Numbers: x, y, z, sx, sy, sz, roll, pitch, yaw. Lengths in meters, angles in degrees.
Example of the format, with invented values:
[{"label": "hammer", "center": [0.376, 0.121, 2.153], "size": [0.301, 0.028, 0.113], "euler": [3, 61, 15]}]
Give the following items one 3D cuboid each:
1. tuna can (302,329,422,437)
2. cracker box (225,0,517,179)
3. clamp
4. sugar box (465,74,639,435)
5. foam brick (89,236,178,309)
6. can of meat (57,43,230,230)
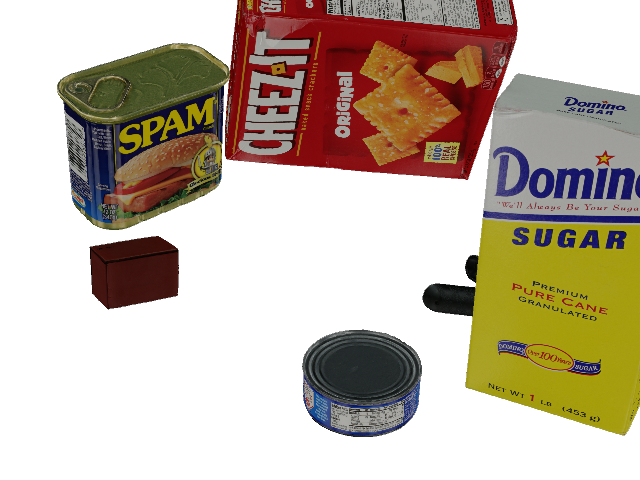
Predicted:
[{"label": "tuna can", "center": [0.030, 0.102, 0.770], "size": [0.086, 0.034, 0.086], "euler": [0, 31, 0]}, {"label": "cracker box", "center": [0.035, -0.131, 0.867], "size": [0.213, 0.072, 0.164], "euler": [4, -39, -7]}, {"label": "clamp", "center": [0.187, 0.053, 0.960], "size": [0.171, 0.039, 0.120], "euler": [15, 27, 15]}, {"label": "sugar box", "center": [0.129, 0.010, 0.544], "size": [0.093, 0.176, 0.048], "euler": [14, 37, 22]}, {"label": "foam brick", "center": [-0.188, 0.031, 1.081], "size": [0.078, 0.051, 0.053], "euler": [-10, 21, -27]}, {"label": "can of meat", "center": [-0.107, -0.064, 0.659], "size": [0.101, 0.084, 0.057], "euler": [-25, 47, -33]}]
